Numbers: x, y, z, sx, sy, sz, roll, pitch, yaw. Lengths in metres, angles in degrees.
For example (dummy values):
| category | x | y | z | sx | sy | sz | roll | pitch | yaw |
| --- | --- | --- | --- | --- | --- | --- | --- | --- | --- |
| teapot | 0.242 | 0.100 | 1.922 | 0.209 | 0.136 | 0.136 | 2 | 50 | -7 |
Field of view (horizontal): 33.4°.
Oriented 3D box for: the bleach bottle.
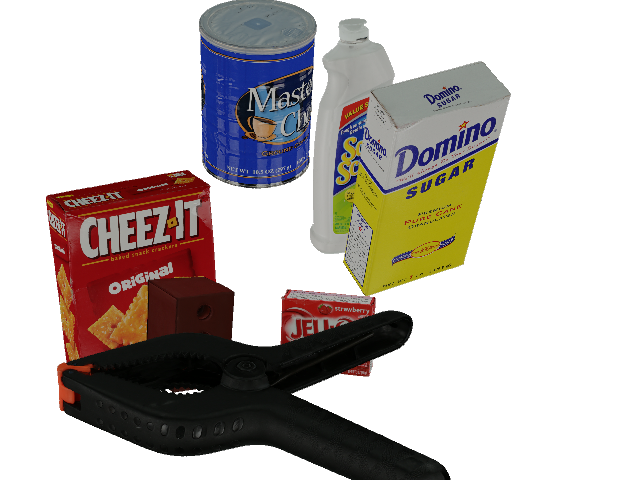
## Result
| category | x | y | z | sx | sy | sz | roll | pitch | yaw |
| --- | --- | --- | --- | --- | --- | --- | --- | --- | --- |
| bleach bottle | 0.033 | -0.114 | 1.166 | 0.102 | 0.251 | 0.068 | -8 | 25 | -10 |

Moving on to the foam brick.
| category | x | y | z | sx | sy | sz | roll | pitch | yaw |
| --- | --- | --- | --- | --- | --- | --- | --- | --- | --- |
| foam brick | -0.104 | 0.072 | 0.840 | 0.052 | 0.078 | 0.051 | -5 | 14 | -34 |

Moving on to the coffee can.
| category | x | y | z | sx | sy | sz | roll | pitch | yaw |
| --- | --- | --- | --- | --- | --- | --- | --- | --- | --- |
| coffee can | -0.058 | -0.133 | 0.967 | 0.103 | 0.140 | 0.103 | 2 | 36 | -2 |

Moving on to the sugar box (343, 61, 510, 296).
| category | x | y | z | sx | sy | sz | roll | pitch | yaw |
| --- | --- | --- | --- | --- | --- | --- | --- | --- | --- |
| sugar box | 0.074 | -0.040 | 0.778 | 0.093 | 0.048 | 0.176 | -18 | -36 | -20 |

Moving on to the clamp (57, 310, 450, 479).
| category | x | y | z | sx | sy | sz | roll | pitch | yaw |
| --- | --- | --- | --- | --- | --- | --- | --- | --- | --- |
| clamp | -0.036 | 0.079 | 0.589 | 0.210 | 0.036 | 0.164 | 5 | 25 | 3 |

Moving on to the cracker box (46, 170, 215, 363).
| category | x | y | z | sx | sy | sz | roll | pitch | yaw |
| --- | --- | --- | --- | --- | --- | --- | --- | --- | --- |
| cracker box | -0.197 | 0.046 | 1.151 | 0.163 | 0.214 | 0.072 | -13 | 24 | -28 |

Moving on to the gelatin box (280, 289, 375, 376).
| category | x | y | z | sx | sy | sz | roll | pitch | yaw |
| --- | --- | --- | --- | --- | --- | --- | --- | --- | --- |
| gelatin box | 0.006 | 0.089 | 1.022 | 0.089 | 0.073 | 0.030 | 5 | 15 | 9 |
